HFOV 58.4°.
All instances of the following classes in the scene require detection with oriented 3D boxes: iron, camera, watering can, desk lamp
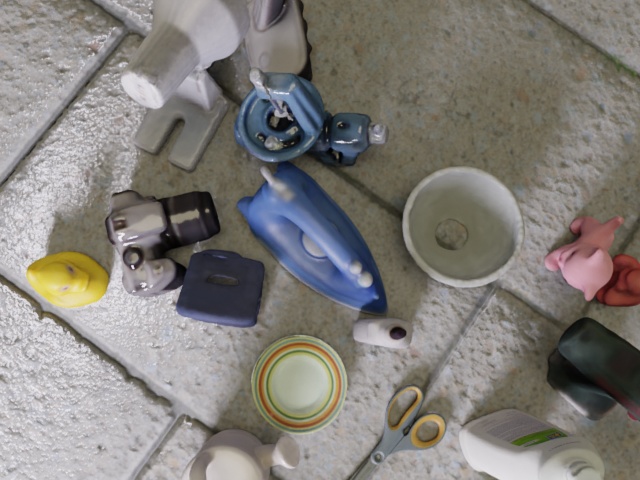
[{"bbox_3d":[0.007,0.003,0.756,0.258,0.141,0.119,45,82,5],"label":"iron"},{"bbox_3d":[-0.205,-0.007,0.770,0.137,0.101,0.143,-15,82,-4],"label":"camera"},{"bbox_3d":[-0.109,0.287,0.682,0.101,0.194,0.173,40,82,4],"label":"watering can"},{"bbox_3d":[-0.177,-0.219,0.747,0.118,0.213,0.203,25,81,2],"label":"desk lamp"}]

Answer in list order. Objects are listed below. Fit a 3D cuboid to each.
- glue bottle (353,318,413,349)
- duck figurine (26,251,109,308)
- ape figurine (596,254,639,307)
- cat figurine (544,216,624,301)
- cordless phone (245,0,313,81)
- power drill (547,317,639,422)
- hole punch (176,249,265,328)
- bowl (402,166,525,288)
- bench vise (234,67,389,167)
[{"bbox_3d":[0.086,0.118,0.726,0.078,0.173,0.037,4,81,-1],"label":"glue bottle"},{"bbox_3d":[-0.346,0.050,0.764,0.104,0.086,0.077,12,81,0],"label":"duck figurine"},{"bbox_3d":[0.423,0.059,0.788,0.078,0.092,0.076,-43,85,-7],"label":"ape figurine"},{"bbox_3d":[0.369,0.020,0.779,0.067,0.117,0.128,37,82,4],"label":"cat figurine"},{"bbox_3d":[-0.060,-0.297,0.777,0.094,0.185,0.147,-14,82,-4],"label":"cordless phone"},{"bbox_3d":[0.379,0.188,0.708,0.229,0.208,0.076,41,82,4],"label":"power drill"},{"bbox_3d":[-0.132,0.064,0.767,0.108,0.091,0.101,8,81,-1],"label":"hole punch"},{"bbox_3d":[0.191,-0.014,0.799,0.167,0.074,0.167,0,81,-2],"label":"bowl"},{"bbox_3d":[-0.015,-0.171,0.742,0.207,0.219,0.121,-10,82,-3],"label":"bench vise"}]
